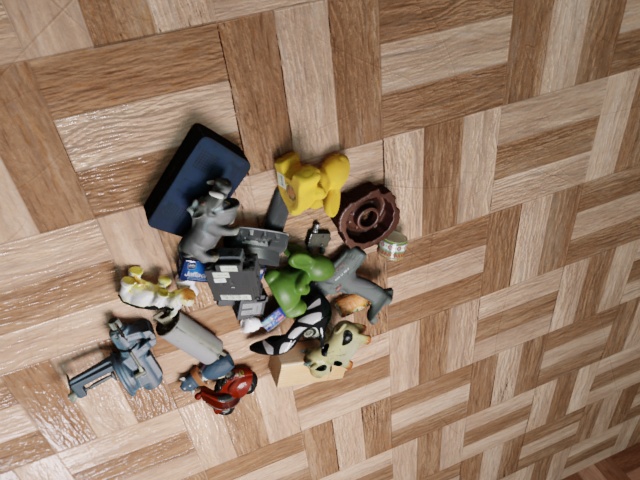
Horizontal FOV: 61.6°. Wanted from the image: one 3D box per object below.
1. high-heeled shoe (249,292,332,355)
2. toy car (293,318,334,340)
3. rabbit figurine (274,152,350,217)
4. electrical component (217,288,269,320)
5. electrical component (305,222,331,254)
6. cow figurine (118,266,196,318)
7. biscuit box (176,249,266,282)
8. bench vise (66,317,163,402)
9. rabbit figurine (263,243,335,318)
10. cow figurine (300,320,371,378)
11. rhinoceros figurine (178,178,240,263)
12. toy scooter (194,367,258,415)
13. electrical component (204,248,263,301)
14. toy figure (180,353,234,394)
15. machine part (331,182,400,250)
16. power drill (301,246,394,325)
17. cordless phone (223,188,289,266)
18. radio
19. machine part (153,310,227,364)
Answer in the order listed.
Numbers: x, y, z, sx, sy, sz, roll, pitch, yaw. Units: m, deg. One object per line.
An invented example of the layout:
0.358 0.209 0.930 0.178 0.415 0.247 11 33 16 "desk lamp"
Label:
-0.084 0.219 1.400 0.249 0.145 0.086 -9 176 20 "high-heeled shoe"
-0.001 0.252 1.507 0.056 0.074 0.201 -45 130 11 "toy car"
0.002 -0.129 1.215 0.173 0.122 0.162 -32 126 -27 "rabbit figurine"
-0.197 0.161 1.369 0.119 0.048 0.074 2 121 -28 "electrical component"
-0.003 -0.004 1.358 0.063 0.021 0.093 -1 123 -25 "electrical component"
-0.373 0.132 1.228 0.167 0.068 0.098 21 124 -12 "cow figurine"
-0.234 0.064 1.273 0.202 0.059 0.062 8 120 -29 "biscuit box"
-0.494 0.299 1.281 0.241 0.129 0.223 -28 132 -14 "bench vise"
-0.051 0.081 1.347 0.170 0.121 0.158 -29 119 -7 "rabbit figurine"
0.033 0.296 1.442 0.127 0.086 0.195 25 113 -21 "cow figurine"
-0.226 -0.042 1.107 0.112 0.073 0.190 22 116 -25 "rhinoceros figurine"
-0.269 0.421 1.504 0.135 0.075 0.184 25 114 -35 "toy scooter"
-0.191 0.076 1.196 0.115 0.058 0.134 -1 133 2 "electrical component"
-0.307 0.360 1.452 0.154 0.064 0.057 -28 169 2 "toy figure"
0.116 -0.061 1.352 0.179 0.056 0.179 -13 128 -18 "machine part"
0.076 0.139 1.435 0.207 0.086 0.232 36 98 -8 "power drill"
-0.135 -0.039 1.248 0.146 0.089 0.184 9 107 -28 "cordless phone"
-0.257 -0.114 1.129 0.131 0.073 0.229 24 112 -37 "radio"
-0.325 0.244 1.348 0.079 0.079 0.243 -40 131 5 "machine part"
